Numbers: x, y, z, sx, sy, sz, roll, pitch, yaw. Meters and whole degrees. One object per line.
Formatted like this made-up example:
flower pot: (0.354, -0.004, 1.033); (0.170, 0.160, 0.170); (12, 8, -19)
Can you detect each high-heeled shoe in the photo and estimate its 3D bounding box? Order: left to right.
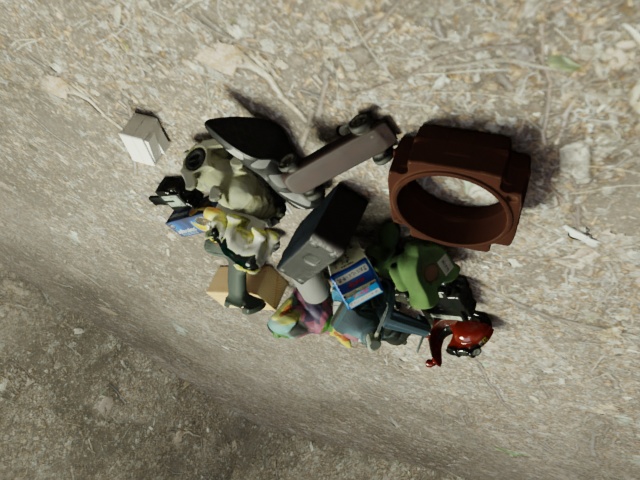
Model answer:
high-heeled shoe: (-0.097, -0.132, 0.962); (0.249, 0.086, 0.145); (24, 151, -12)

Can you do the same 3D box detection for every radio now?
radio: (-0.002, -0.003, 1.062); (0.073, 0.131, 0.229); (31, 151, -9)

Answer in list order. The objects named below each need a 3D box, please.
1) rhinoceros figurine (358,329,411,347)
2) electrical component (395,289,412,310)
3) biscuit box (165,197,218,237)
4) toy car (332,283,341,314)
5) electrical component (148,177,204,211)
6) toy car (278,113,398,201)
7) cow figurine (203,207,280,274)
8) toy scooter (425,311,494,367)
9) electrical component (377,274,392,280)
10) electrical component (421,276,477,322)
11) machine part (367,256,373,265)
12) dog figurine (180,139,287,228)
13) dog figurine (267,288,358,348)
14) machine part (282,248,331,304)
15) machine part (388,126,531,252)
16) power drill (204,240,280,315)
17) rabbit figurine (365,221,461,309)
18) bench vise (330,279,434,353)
rhinoceros figurine: (0.142, 0.208, 1.292); (0.190, 0.112, 0.073); (19, -167, -40)
electrical component: (0.197, 0.134, 1.237); (0.078, 0.045, 0.102); (29, 151, -7)
biscuit box: (-0.278, -0.055, 1.253); (0.203, 0.063, 0.059); (-10, 136, 45)
toy car: (0.082, 0.172, 1.330); (0.109, 0.103, 0.161); (4, 148, 30)
electrical component: (-0.335, -0.104, 1.229); (0.119, 0.048, 0.074); (-2, 142, 39)
toy car: (0.027, -0.134, 0.865); (0.202, 0.053, 0.089); (-27, 127, 24)
cow figurine: (-0.167, -0.001, 1.046); (0.168, 0.098, 0.068); (25, -173, 28)
toy scooter: (0.302, 0.232, 1.232); (0.184, 0.135, 0.075); (-6, 138, 41)
electrical component: (0.153, 0.086, 1.212); (0.063, 0.021, 0.094); (25, 151, -3)
electrical component: (0.262, 0.117, 1.147); (0.115, 0.058, 0.134); (2, 144, 32)
machine part: (0.064, 0.046, 1.197); (0.139, 0.039, 0.084); (13, 142, 22)
dog figurine: (-0.167, -0.107, 1.063); (0.172, 0.121, 0.190); (46, -176, 31)
dog figurine: (-0.006, 0.223, 1.414); (0.219, 0.191, 0.108); (37, 149, 6)
machine part: (-0.031, 0.081, 1.284); (0.079, 0.079, 0.243); (9, 150, 25)
machine part: (0.211, -0.073, 0.833); (0.201, 0.087, 0.201); (13, 151, 19)
power drill: (-0.183, 0.074, 1.308); (0.232, 0.086, 0.207); (11, 120, 34)
rabbit figurine: (0.156, 0.048, 1.056); (0.159, 0.121, 0.170); (44, 161, -26)
bench vise: (0.139, 0.157, 1.112); (0.240, 0.128, 0.224); (19, -167, -19)
